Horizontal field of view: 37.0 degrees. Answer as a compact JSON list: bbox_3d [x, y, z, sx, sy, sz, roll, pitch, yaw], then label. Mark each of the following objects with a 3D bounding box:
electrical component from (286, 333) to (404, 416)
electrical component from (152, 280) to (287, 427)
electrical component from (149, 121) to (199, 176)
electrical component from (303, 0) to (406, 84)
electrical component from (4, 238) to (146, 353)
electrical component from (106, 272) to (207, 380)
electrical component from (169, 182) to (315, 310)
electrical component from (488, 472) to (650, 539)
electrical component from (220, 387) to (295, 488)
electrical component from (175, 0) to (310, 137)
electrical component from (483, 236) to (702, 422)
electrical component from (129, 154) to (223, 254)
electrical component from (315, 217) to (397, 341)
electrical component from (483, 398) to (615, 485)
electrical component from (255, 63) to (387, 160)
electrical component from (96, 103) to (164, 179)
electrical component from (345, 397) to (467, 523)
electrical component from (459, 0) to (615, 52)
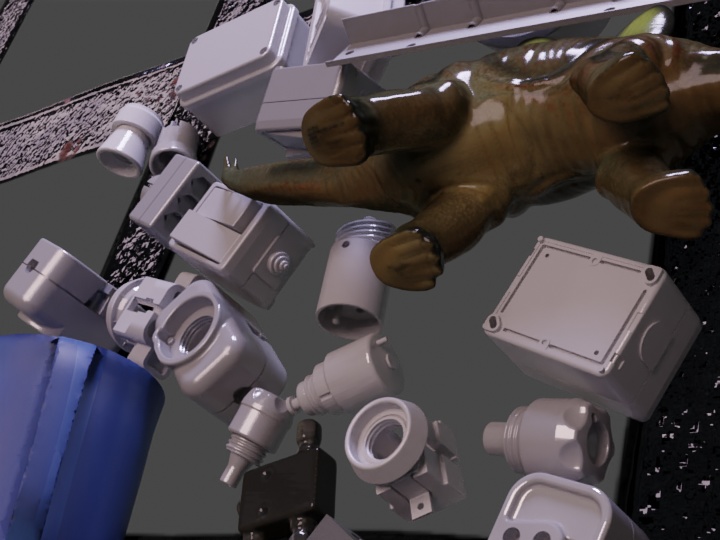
[{"bbox_3d":[-0.010,0.068,0.647,0.078,0.040,0.040,-26,43,23],"label":"electrical component"},{"bbox_3d":[-0.098,0.053,0.723,0.054,0.059,0.095,-43,39,4],"label":"electrical component"},{"bbox_3d":[-0.159,-0.102,0.930,0.040,0.040,0.046,-27,36,23],"label":"electrical component"},{"bbox_3d":[-0.002,-0.199,0.834,0.078,0.057,0.113,121,161,-51],"label":"electrical component"},{"bbox_3d":[-0.221,0.028,0.826,0.054,0.095,0.059,21,73,49],"label":"electrical component"},{"bbox_3d":[-0.148,0.037,0.785,0.057,0.058,0.078,11,65,43],"label":"electrical component"},{"bbox_3d":[-0.085,-0.019,0.772,0.096,0.061,0.061,23,74,49],"label":"electrical component"},{"bbox_3d":[0.087,0.147,0.476,0.054,0.059,0.095,8,63,45],"label":"electrical component"},{"bbox_3d":[-0.067,0.106,0.670,0.035,0.035,0.061,13,69,47],"label":"electrical component"},{"bbox_3d":[-0.095,-0.172,0.918,0.113,0.057,0.078,-16,48,32],"label":"electrical component"},{"bbox_3d":[0.115,0.029,0.551,0.096,0.061,0.061,20,71,49],"label":"electrical component"},{"bbox_3d":[-0.154,-0.056,0.878,0.077,0.047,0.065,23,74,49],"label":"electrical component"},{"bbox_3d":[0.000,0.000,0.694,0.043,0.043,0.081,-14,48,33],"label":"electrical component"},{"bbox_3d":[0.092,0.085,0.538,0.062,0.043,0.043,-5,54,41],"label":"electrical component"},{"bbox_3d":[-0.031,-0.112,0.800,0.096,0.062,0.061,4,72,44],"label":"electrical component"},{"bbox_3d":[-0.209,-0.118,0.984,0.045,0.045,0.055,-4,54,40],"label":"electrical component"},{"bbox_3d":[0.024,0.099,0.577,0.048,0.055,0.066,-29,42,20],"label":"electrical component"},{"bbox_3d":[0.123,-0.191,0.728,0.108,0.060,0.108,-9,74,33],"label":"electrical component"}]
